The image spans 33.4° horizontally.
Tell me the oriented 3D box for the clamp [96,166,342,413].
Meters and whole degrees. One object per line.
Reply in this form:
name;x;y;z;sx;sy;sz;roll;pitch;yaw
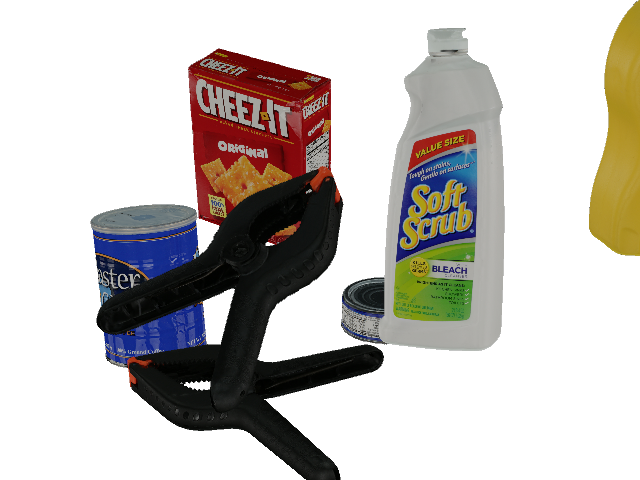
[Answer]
clamp;-0.041;0.025;0.644;0.120;0.171;0.039;40;-16;33

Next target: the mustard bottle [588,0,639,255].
mustard bottle;0.211;-0.088;0.620;0.096;0.192;0.058;-10;29;-15

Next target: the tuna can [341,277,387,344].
tuna can;0.063;0.067;1.033;0.086;0.034;0.086;0;21;0

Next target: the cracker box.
cracker box;-0.073;-0.105;1.286;0.164;0.214;0.072;19;39;26

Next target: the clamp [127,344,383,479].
clamp;-0.055;0.121;0.880;0.210;0.036;0.164;12;32;19

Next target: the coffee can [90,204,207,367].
coffee can;-0.168;0.043;1.053;0.103;0.140;0.103;-3;14;1

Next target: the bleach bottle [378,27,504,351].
bleach bottle;0.095;-0.041;0.852;0.103;0.251;0.068;3;15;23
